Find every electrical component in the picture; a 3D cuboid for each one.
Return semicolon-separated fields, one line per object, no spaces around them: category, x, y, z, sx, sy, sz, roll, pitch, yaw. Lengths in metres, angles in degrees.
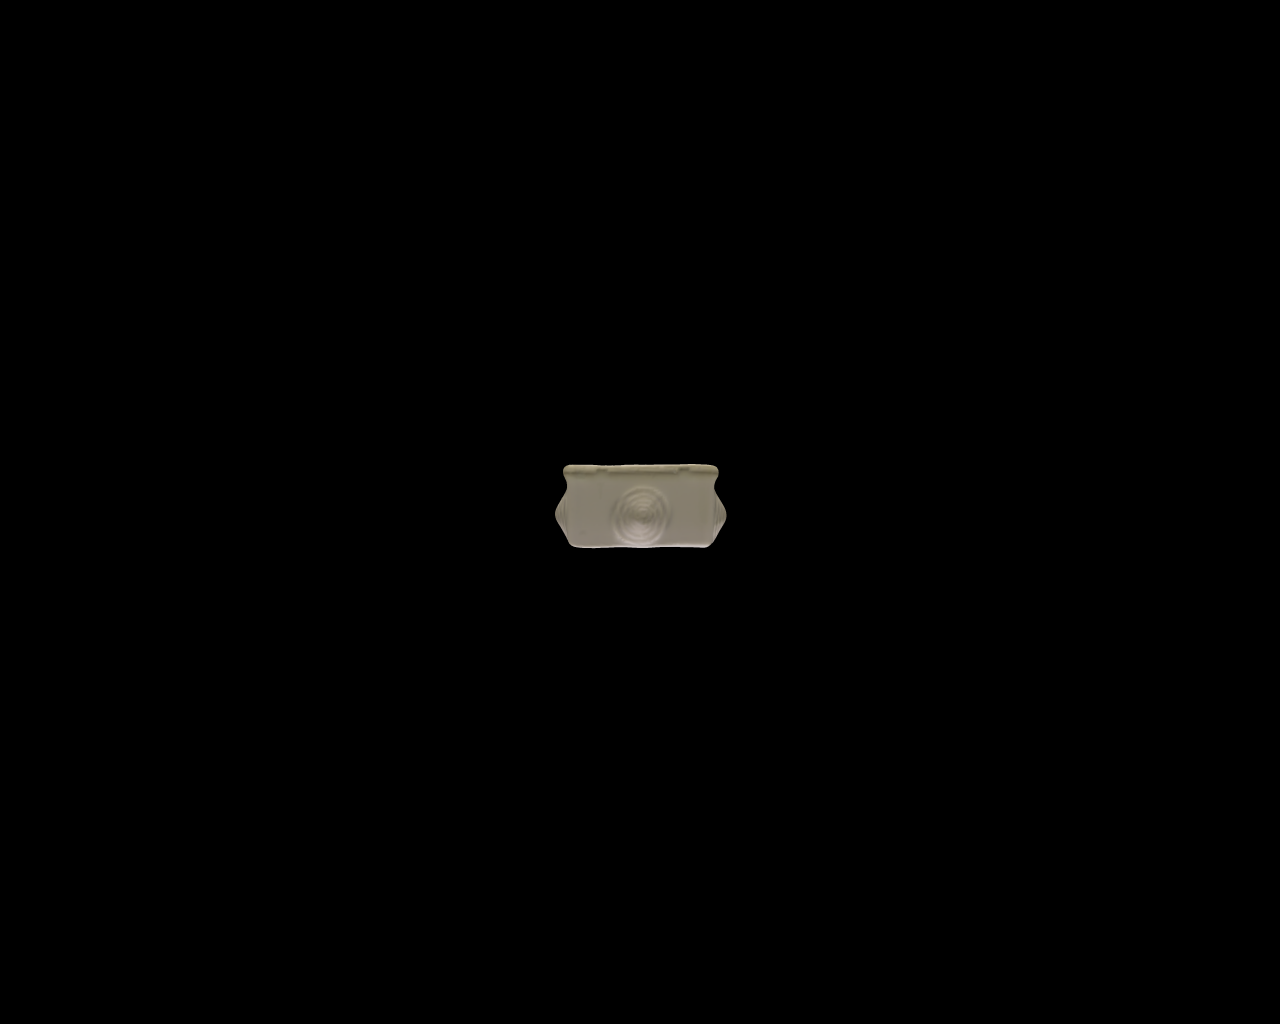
electrical component;0.001;-0.003;0.650;0.100;0.048;0.100;0;0;0
